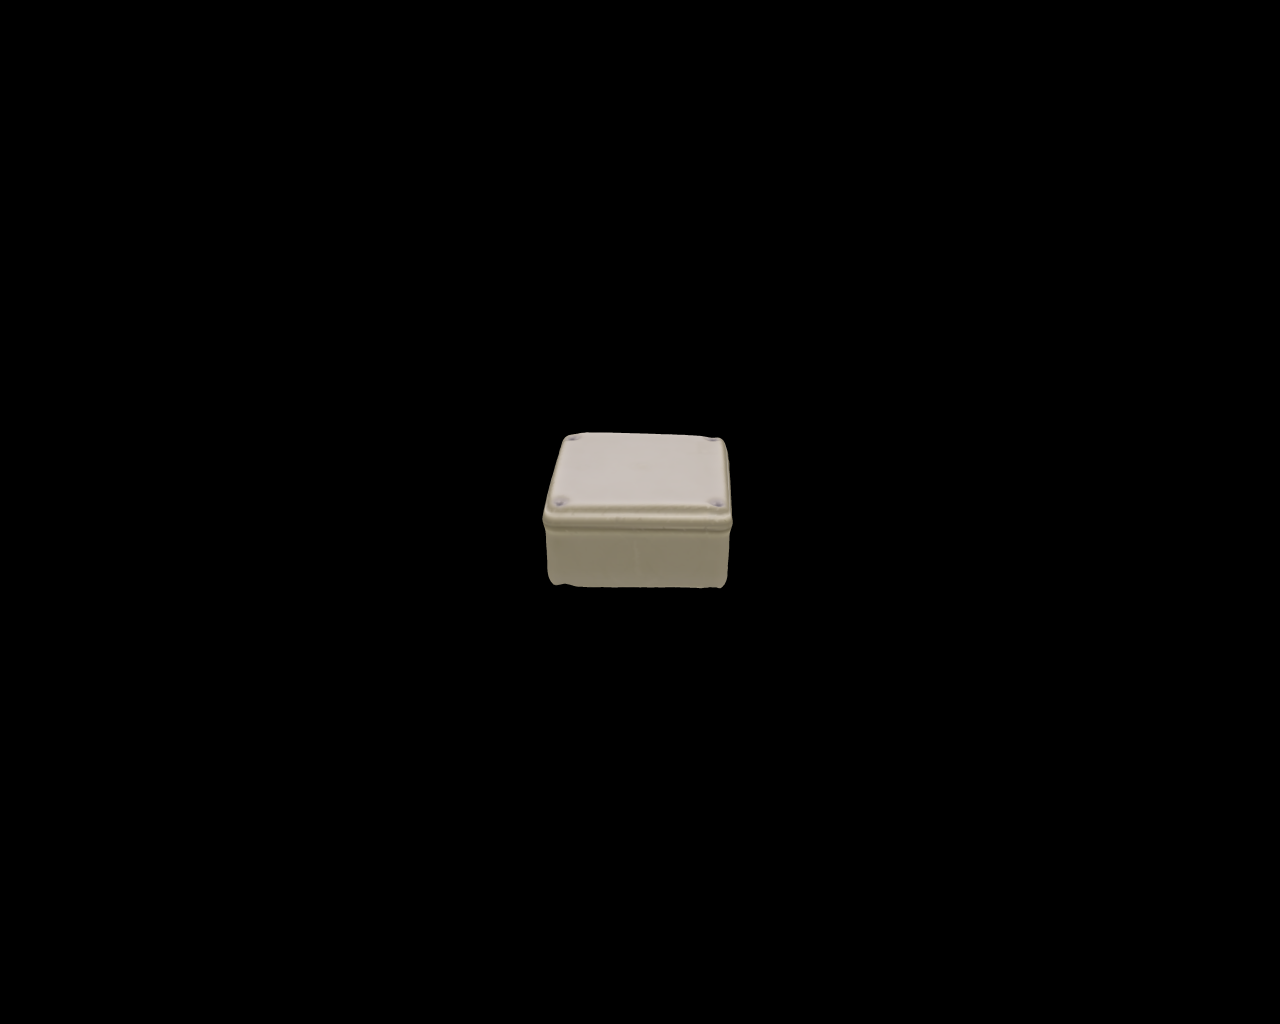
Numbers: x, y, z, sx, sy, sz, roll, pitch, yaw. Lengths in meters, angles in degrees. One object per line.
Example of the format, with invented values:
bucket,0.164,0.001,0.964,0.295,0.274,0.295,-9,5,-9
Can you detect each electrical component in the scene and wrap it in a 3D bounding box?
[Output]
electrical component,0.001,-0.003,0.650,0.109,0.056,0.109,1,28,2
